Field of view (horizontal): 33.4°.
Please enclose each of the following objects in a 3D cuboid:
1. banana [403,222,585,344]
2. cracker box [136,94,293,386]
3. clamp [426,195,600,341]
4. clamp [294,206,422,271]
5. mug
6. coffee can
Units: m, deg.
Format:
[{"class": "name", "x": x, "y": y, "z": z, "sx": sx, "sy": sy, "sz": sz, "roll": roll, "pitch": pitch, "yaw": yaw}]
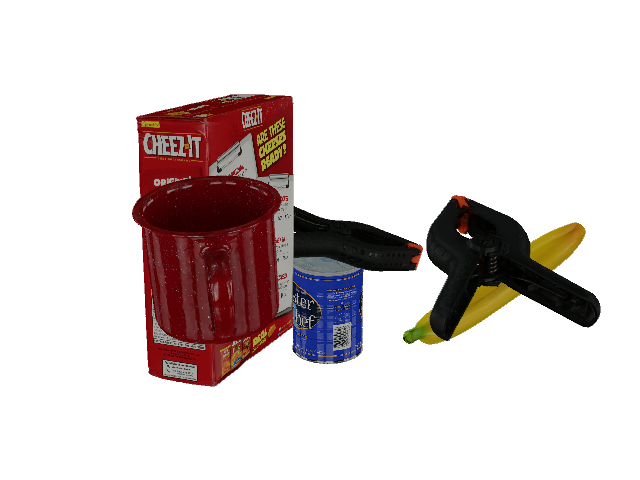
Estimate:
[{"class": "banana", "x": 0.167, "y": 0.048, "z": 1.019, "sx": 0.198, "sy": 0.037, "sz": 0.069, "roll": -34, "pitch": -2, "yaw": 0}, {"class": "cracker box", "x": -0.083, "y": -0.007, "z": 0.891, "sx": 0.072, "sy": 0.214, "sz": 0.164, "roll": 5, "pitch": 15, "yaw": 21}, {"class": "clamp", "x": 0.135, "y": 0.018, "z": 0.797, "sx": 0.120, "sy": 0.039, "sz": 0.171, "roll": 5, "pitch": 33, "yaw": -3}, {"class": "clamp", "x": 0.013, "y": 0.002, "z": 1.191, "sx": 0.210, "sy": 0.036, "sz": 0.164, "roll": 15, "pitch": 20, "yaw": -5}, {"class": "mug", "x": -0.066, "y": 0.018, "z": 0.670, "sx": 0.093, "sy": 0.081, "sz": 0.117, "roll": -8, "pitch": 26, "yaw": -11}, {"class": "coffee can", "x": 0.010, "y": 0.090, "z": 1.516, "sx": 0.103, "sy": 0.140, "sz": 0.103, "roll": 0, "pitch": 20, "yaw": 0}]
